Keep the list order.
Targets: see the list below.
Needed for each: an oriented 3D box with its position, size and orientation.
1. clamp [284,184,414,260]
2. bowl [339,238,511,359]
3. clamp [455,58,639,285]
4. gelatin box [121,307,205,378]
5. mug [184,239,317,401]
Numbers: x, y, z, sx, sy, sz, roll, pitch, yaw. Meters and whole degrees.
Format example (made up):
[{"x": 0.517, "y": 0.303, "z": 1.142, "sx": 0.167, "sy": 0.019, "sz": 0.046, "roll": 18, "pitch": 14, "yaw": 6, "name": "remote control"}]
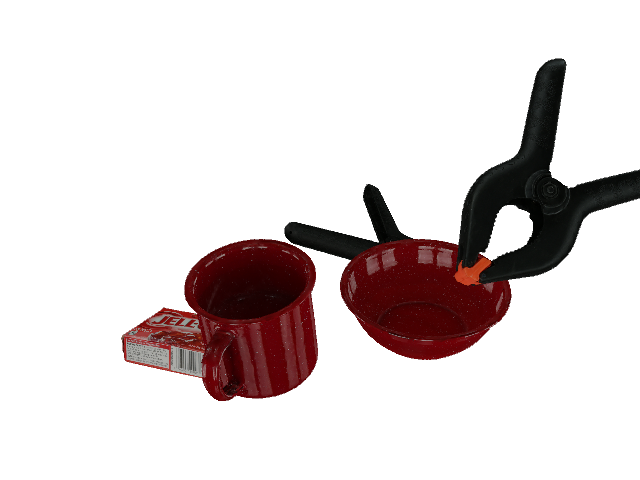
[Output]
[{"x": 0.071, "y": 0.016, "z": 1.247, "sx": 0.164, "sy": 0.036, "sz": 0.210, "roll": -21, "pitch": 51, "yaw": -39, "name": "clamp"}, {"x": 0.098, "y": 0.064, "z": 1.021, "sx": 0.162, "sy": 0.055, "sz": 0.162, "roll": 0, "pitch": 34, "yaw": 0, "name": "bowl"}, {"x": 0.162, "y": -0.029, "z": 0.726, "sx": 0.120, "sy": 0.171, "sz": 0.039, "roll": 34, "pitch": -10, "yaw": 7, "name": "clamp"}, {"x": -0.124, "y": 0.092, "z": 0.974, "sx": 0.089, "sy": 0.030, "sz": 0.073, "roll": 9, "pitch": 20, "yaw": 22, "name": "gelatin box"}, {"x": -0.050, "y": 0.066, "z": 0.759, "sx": 0.093, "sy": 0.081, "sz": 0.117, "roll": 9, "pitch": 40, "yaw": 20, "name": "mug"}]
